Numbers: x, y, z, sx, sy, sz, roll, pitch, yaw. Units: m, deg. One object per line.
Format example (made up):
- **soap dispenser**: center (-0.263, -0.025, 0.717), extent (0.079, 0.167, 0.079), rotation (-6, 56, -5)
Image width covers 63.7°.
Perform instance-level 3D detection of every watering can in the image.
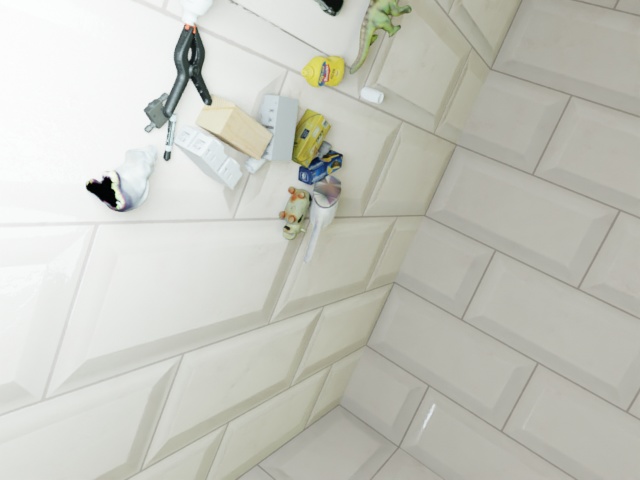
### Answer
- **watering can**: center (0.006, -0.097, 1.933), extent (0.219, 0.104, 0.356), rotation (103, 2, -54)

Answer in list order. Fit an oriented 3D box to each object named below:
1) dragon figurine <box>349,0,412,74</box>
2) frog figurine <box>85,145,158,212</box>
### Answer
- **dragon figurine**: center (0.171, -0.773, 1.702), extent (0.415, 0.123, 0.238), rotation (-57, 137, -16)
- **frog figurine**: center (-0.420, -0.138, 1.162), extent (0.135, 0.122, 0.162), rotation (-39, -176, 41)
